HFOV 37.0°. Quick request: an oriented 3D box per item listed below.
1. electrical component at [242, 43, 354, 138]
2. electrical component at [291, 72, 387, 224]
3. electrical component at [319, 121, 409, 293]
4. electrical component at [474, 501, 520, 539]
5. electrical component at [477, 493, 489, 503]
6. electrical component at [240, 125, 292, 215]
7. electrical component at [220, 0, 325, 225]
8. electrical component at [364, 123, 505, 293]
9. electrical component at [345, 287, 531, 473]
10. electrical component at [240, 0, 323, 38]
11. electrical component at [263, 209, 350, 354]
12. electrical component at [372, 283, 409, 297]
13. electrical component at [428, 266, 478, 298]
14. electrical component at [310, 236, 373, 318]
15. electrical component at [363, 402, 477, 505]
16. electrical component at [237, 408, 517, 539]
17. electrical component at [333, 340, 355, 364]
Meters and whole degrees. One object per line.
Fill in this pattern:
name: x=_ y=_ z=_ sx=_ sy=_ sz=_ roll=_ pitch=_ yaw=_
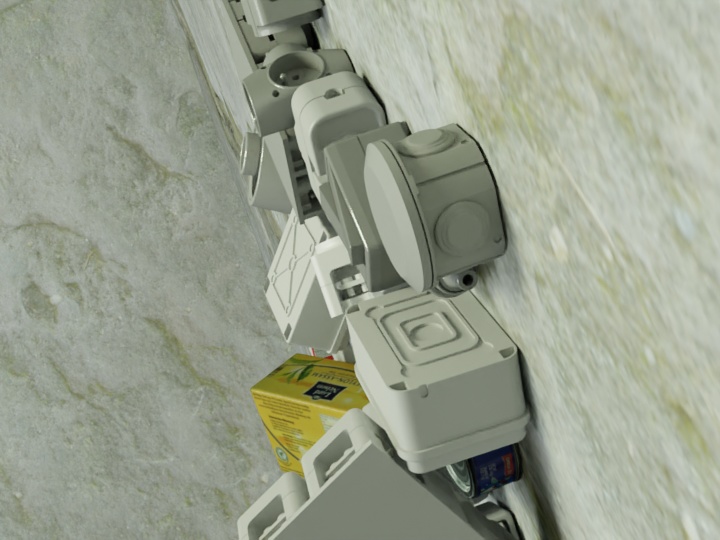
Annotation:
electrical component: x=-0.049 y=-0.141 z=0.793 sx=0.044 sy=0.077 sz=0.079 roll=79 pitch=169 yaw=-49
electrical component: x=-0.011 y=-0.086 z=0.751 sx=0.059 sy=0.054 sz=0.095 roll=-118 pitch=11 yaw=-49
electrical component: x=0.015 y=-0.032 z=0.666 sx=0.061 sy=0.061 sz=0.096 roll=86 pitch=163 yaw=-64
electrical component: x=0.068 y=0.211 z=0.760 sx=0.061 sy=0.096 sz=0.061 roll=153 pitch=98 yaw=-81
electrical component: x=0.064 y=0.165 z=0.807 sx=0.035 sy=0.061 sz=0.035 roll=161 pitch=90 yaw=-82
electrical component: x=-0.083 y=-0.109 z=1.034 sx=0.108 sy=0.060 sz=0.108 roll=-174 pitch=90 yaw=-77
electrical component: x=-0.057 y=-0.147 z=0.902 sx=0.105 sy=0.060 sz=0.186 roll=82 pitch=167 yaw=-55
electrical component: x=0.036 y=-0.033 z=0.549 sx=0.080 sy=0.051 sz=0.080 roll=161 pitch=90 yaw=-83
electrical component: x=0.043 y=0.059 z=0.629 sx=0.113 sy=0.078 sz=0.057 roll=-123 pitch=19 yaw=-62
electrical component: x=-0.064 y=-0.213 z=0.824 sx=0.089 sy=0.050 sz=0.055 roll=-133 pitch=25 yaw=-71
electrical component: x=-0.035 y=0.000 z=0.952 sx=0.108 sy=0.056 sz=0.108 roll=-68 pitch=25 yaw=19
electrical component: x=0.022 y=-0.007 z=0.750 sx=0.043 sy=0.043 sz=0.062 roll=82 pitch=168 yaw=-56
electrical component: x=0.050 y=-0.001 z=0.598 sx=0.061 sy=0.035 sz=0.035 roll=-141 pitch=33 yaw=-72
electrical component: x=0.000 y=0.000 z=0.817 sx=0.089 sy=0.050 sz=0.055 roll=-3 pitch=-106 yaw=-79
electrical component: x=0.039 y=0.139 z=0.772 sx=0.061 sy=0.061 sz=0.096 roll=45 pitch=-153 yaw=-36
electrical component: x=0.029 y=0.181 z=0.650 sx=0.186 sy=0.105 sz=0.060 roll=43 pitch=-174 yaw=-20
electrical component: x=0.001 y=0.062 z=1.020 sx=0.113 sy=0.057 sz=0.078 roll=-121 pitch=14 yaw=-57
